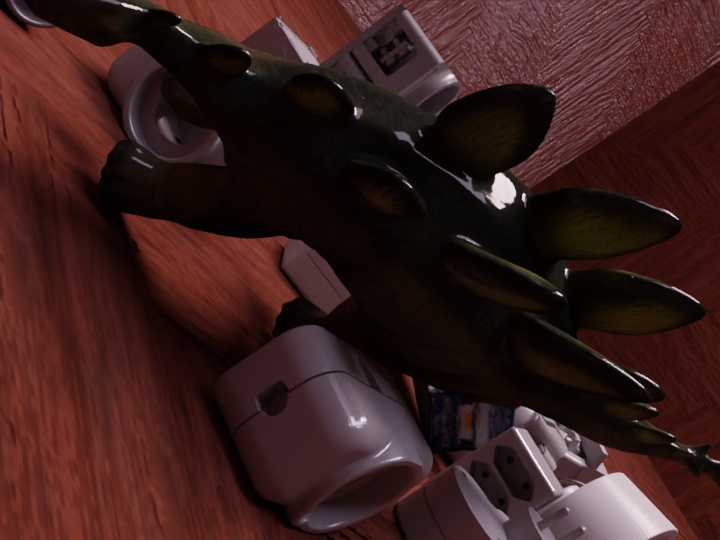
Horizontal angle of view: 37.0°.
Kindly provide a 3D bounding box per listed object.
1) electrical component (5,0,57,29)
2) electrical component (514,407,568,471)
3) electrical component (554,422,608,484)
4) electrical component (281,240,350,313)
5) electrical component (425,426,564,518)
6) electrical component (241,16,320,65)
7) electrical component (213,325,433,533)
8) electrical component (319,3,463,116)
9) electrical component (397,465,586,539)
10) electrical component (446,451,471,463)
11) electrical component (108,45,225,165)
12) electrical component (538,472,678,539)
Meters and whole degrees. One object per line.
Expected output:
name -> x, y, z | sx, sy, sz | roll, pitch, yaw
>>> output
electrical component -> -0.153, -0.144, 0.512 | 0.040, 0.040, 0.046 | 44, 10, -49
electrical component -> 0.138, 0.138, 0.920 | 0.057, 0.058, 0.078 | 57, 10, -11
electrical component -> 0.182, 0.166, 1.008 | 0.063, 0.078, 0.121 | 31, 16, -11
electrical component -> 0.005, 0.002, 0.680 | 0.083, 0.076, 0.047 | 53, 10, -16
electrical component -> 0.088, 0.135, 0.671 | 0.047, 0.066, 0.077 | 59, 11, 19
electrical component -> -0.062, -0.158, 0.911 | 0.061, 0.061, 0.096 | 59, 11, 18
electrical component -> -0.011, 0.070, 0.451 | 0.059, 0.054, 0.095 | 61, 11, 29
electrical component -> -0.003, -0.118, 0.805 | 0.061, 0.150, 0.089 | 57, 10, 11
electrical component -> 0.087, 0.154, 0.586 | 0.138, 0.074, 0.052 | 50, 12, -30
electrical component -> 0.087, 0.127, 0.751 | 0.055, 0.045, 0.045 | 54, 10, -1
electrical component -> -0.087, -0.078, 0.568 | 0.095, 0.054, 0.059 | 58, 10, 10
electrical component -> 0.142, 0.175, 0.693 | 0.060, 0.108, 0.108 | 55, 8, 29
